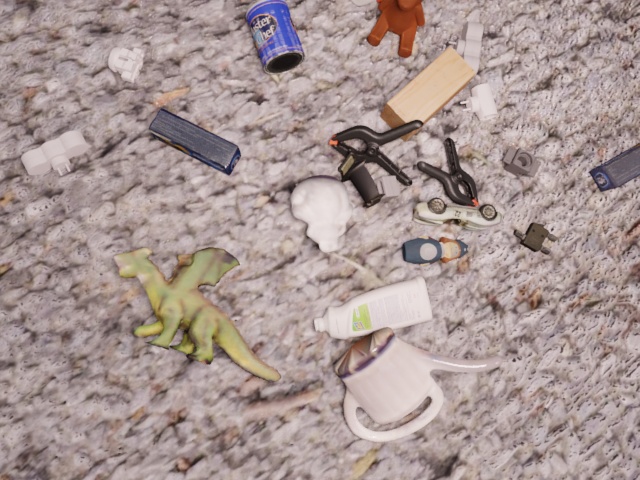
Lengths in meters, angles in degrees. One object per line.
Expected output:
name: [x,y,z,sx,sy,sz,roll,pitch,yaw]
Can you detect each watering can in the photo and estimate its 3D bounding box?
watering can: [0.179,0.273,1.064,0.345,0.105,0.224,-38,93,11]

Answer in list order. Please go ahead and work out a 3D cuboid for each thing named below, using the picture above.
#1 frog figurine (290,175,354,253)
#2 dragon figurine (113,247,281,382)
frog figurine: [0.003,-0.057,1.127,0.137,0.121,0.162,7,68,-21]
dragon figurine: [-0.246,0.129,1.096,0.409,0.121,0.246,20,72,-9]
